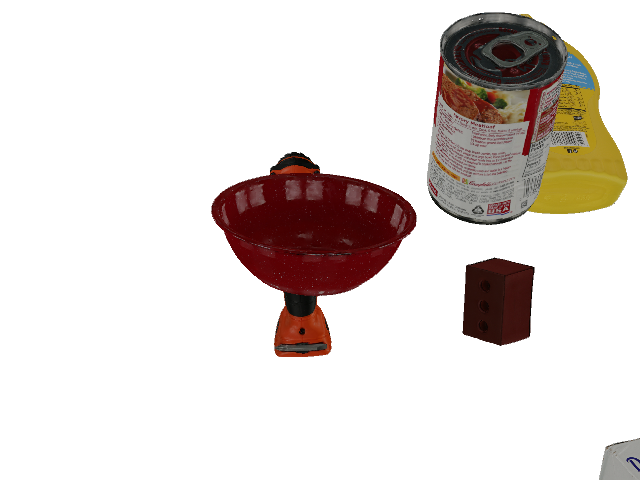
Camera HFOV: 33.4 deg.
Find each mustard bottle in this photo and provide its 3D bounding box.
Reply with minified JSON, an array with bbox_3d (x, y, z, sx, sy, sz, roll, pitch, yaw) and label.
[{"bbox_3d":[0.182,-0.113,0.875,0.096,0.191,0.058,-1,-34,-6],"label":"mustard bottle"}]

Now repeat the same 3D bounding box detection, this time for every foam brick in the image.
[{"bbox_3d":[0.184,0.063,1.106,0.051,0.078,0.053,-13,20,-42],"label":"foam brick"}]

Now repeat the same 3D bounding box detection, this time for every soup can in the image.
[{"bbox_3d":[0.097,-0.067,0.603,0.068,0.068,0.102,0,-44,-1],"label":"soup can"}]

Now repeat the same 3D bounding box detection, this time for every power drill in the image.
[{"bbox_3d":[-0.023,0.010,1.071,0.057,0.188,0.184,-3,15,1],"label":"power drill"}]

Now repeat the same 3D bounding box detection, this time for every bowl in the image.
[{"bbox_3d":[-0.006,0.000,0.847,0.162,0.055,0.162,2,24,-1],"label":"bowl"}]

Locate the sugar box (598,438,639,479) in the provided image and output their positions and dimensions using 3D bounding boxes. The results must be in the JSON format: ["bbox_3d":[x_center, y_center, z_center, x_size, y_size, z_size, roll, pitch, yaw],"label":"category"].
[{"bbox_3d":[0.191,0.181,0.501,0.048,0.093,0.176,-9,29,-21],"label":"sugar box"}]
